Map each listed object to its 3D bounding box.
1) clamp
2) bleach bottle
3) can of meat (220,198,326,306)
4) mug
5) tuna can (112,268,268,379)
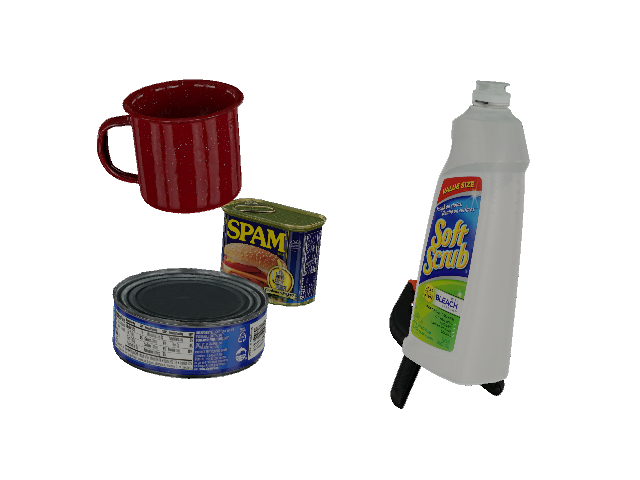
[{"bbox_3d":[0.131,0.111,1.160,0.120,0.171,0.039,4,-45,-6],"label":"clamp"},{"bbox_3d":[0.128,-0.010,0.910,0.068,0.251,0.103,-3,15,-29],"label":"bleach bottle"},{"bbox_3d":[-0.049,0.012,1.033,0.102,0.084,0.057,15,19,30],"label":"can of meat"},{"bbox_3d":[-0.116,-0.072,0.838,0.117,0.081,0.093,-4,27,-4],"label":"mug"},{"bbox_3d":[-0.072,0.045,0.592,0.086,0.034,0.086,4,17,-2],"label":"tuna can"}]
